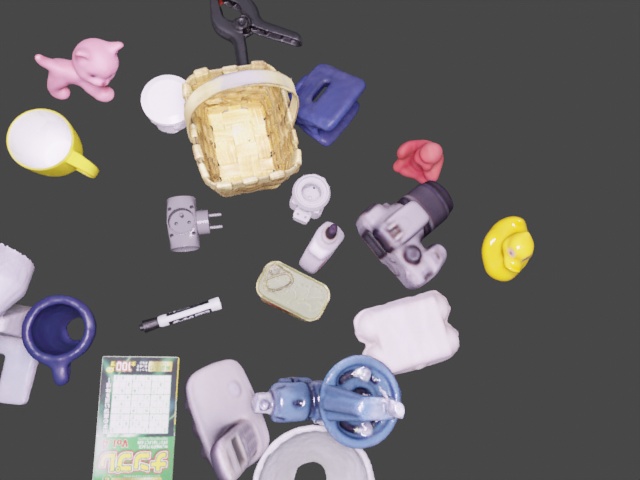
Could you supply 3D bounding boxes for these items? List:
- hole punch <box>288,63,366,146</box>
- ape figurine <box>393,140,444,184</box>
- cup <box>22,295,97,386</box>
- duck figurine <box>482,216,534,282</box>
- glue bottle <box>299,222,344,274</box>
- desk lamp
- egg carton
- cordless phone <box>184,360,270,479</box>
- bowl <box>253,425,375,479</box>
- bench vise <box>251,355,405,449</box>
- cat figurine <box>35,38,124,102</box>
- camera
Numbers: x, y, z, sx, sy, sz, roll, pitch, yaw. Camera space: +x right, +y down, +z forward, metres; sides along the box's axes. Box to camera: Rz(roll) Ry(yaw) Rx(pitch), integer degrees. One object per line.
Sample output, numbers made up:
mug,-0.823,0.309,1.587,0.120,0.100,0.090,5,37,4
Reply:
hole punch,0.004,-0.217,0.894,0.101,0.091,0.109,36,78,1
ape figurine,0.163,-0.128,0.894,0.076,0.092,0.078,-24,83,-10
cup,-0.344,0.138,0.785,0.092,0.095,0.118,-6,80,-7
duck figurine,0.301,0.009,0.887,0.077,0.086,0.104,19,78,-2
glue bottle,0.007,0.003,0.810,0.037,0.173,0.078,36,78,2
desk lamp,-0.427,0.108,0.721,0.118,0.213,0.203,8,78,-4
egg carton,0.129,0.141,0.851,0.150,0.069,0.107,-15,81,-9
cordless phone,-0.125,0.235,0.745,0.094,0.185,0.147,-24,83,-10
bowl,-0.012,0.339,0.794,0.167,0.074,0.167,1,79,-6
bench vise,0.022,0.224,0.746,0.207,0.219,0.121,-18,81,-9
cat figurine,-0.352,-0.260,0.848,0.128,0.117,0.067,0,79,-6
camera,0.148,-0.018,0.867,0.137,0.100,0.143,-39,86,-12
